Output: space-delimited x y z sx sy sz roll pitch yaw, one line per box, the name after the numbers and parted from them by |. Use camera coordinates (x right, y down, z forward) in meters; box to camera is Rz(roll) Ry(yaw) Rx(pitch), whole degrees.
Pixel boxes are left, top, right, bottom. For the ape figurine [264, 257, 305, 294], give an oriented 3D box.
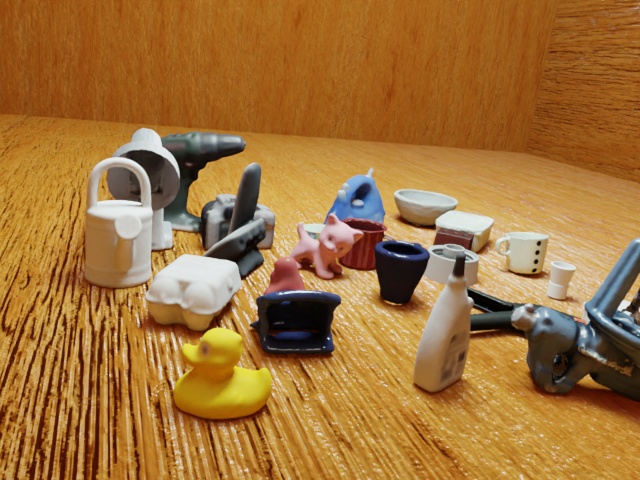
-0.052 0.068 0.851 0.075 0.092 0.078 22 22 40 | ape figurine

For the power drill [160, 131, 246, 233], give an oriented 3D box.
-0.274 -0.127 1.198 0.229 0.208 0.075 7 17 0 | power drill

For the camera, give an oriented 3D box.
-0.177 -0.045 1.157 0.143 0.101 0.136 -2 19 -28 | camera

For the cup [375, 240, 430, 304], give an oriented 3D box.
0.138 0.054 0.967 0.091 0.095 0.118 16 19 28 | cup

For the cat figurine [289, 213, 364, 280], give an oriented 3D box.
0.010 0.004 1.042 0.127 0.118 0.067 15 19 25 | cat figurine

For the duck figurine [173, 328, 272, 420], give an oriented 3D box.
-0.102 0.137 0.614 0.104 0.086 0.077 5 17 -6 | duck figurine

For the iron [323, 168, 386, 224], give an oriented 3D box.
0.072 -0.081 1.305 0.118 0.141 0.259 13 18 20 | iron

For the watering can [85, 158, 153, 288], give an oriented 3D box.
-0.308 -0.029 0.890 0.172 0.194 0.101 21 22 38 | watering can

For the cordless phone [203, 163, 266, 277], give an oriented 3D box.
-0.146 -0.040 1.004 0.094 0.185 0.148 9 17 8 | cordless phone

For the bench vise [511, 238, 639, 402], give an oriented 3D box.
0.358 0.094 0.709 0.208 0.220 0.121 3 17 -12 | bench vise

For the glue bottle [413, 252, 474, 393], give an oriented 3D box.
0.159 0.097 0.700 0.078 0.173 0.037 -10 24 -44 | glue bottle

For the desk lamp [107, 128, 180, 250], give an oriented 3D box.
-0.322 -0.089 1.047 0.118 0.213 0.202 2 18 -17 | desk lamp

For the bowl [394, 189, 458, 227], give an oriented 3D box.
0.270 -0.078 1.492 0.167 0.075 0.167 6 17 -2 | bowl

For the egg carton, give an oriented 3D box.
-0.177 0.072 0.825 0.107 0.069 0.150 9 17 6 | egg carton

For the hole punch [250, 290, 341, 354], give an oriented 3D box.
-0.034 0.095 0.771 0.109 0.091 0.101 2 17 -15 | hole punch
